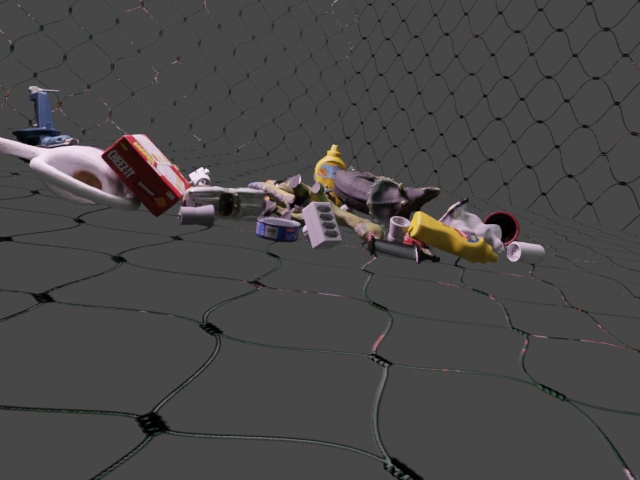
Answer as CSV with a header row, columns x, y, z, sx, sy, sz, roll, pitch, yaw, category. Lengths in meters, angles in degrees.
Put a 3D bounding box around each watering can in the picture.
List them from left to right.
x,y,z,sx,sy,sz,roll,pitch,yaw,category
-0.524,-0.151,1.048,0.346,0.103,0.226,26,9,-12,watering can

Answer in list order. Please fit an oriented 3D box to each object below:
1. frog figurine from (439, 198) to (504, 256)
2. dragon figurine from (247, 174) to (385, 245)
x,y,z,sx,sy,sz,roll,pitch,yaw,category
0.374,-0.013,1.266,0.161,0.122,0.137,51,15,15,frog figurine
0.004,-0.061,1.212,0.241,0.122,0.414,23,4,-33,dragon figurine
